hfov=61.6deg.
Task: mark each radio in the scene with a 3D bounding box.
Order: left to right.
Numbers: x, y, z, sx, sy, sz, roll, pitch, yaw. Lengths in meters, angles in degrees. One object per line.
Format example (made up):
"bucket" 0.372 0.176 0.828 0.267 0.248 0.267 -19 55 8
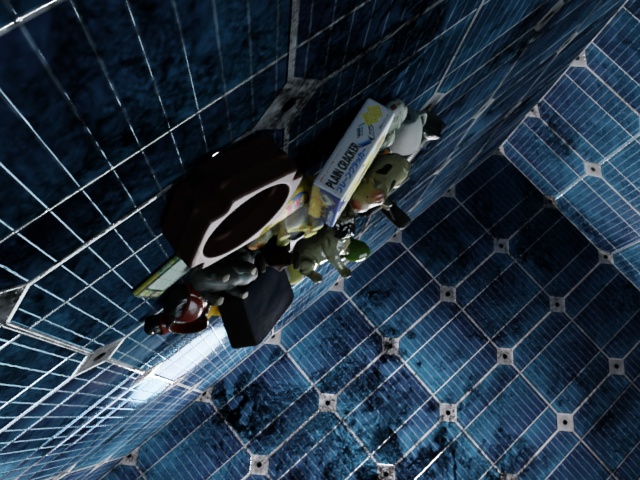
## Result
"radio" -0.144 0.137 1.244 0.073 0.131 0.229 -11 -162 22

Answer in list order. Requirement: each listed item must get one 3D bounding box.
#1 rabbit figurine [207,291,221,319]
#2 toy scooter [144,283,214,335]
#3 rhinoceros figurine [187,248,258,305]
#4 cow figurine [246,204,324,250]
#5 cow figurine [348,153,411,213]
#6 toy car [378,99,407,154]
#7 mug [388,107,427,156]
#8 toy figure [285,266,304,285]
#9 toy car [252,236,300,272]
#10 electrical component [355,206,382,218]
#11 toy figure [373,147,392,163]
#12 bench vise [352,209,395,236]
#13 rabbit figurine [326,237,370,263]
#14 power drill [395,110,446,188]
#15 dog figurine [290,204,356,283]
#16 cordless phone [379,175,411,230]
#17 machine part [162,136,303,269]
"rabbit figurine" -0.247 0.155 1.274 0.173 0.122 0.162 -14 153 -33
"toy scooter" -0.282 0.155 1.148 0.135 0.075 0.184 12 139 -36
"rhinoceros figurine" -0.193 0.070 1.109 0.190 0.112 0.073 -20 128 -61
"cow figurine" -0.086 -0.039 1.144 0.167 0.098 0.068 -16 166 -22
"cow figurine" 0.132 -0.125 1.195 0.127 0.085 0.195 -4 -148 51
"toy car" 0.138 -0.238 1.179 0.073 0.056 0.201 -38 169 -17
"mug" 0.213 -0.267 1.273 0.109 0.081 0.107 -33 160 -9
"toy figure" -0.121 0.097 1.456 0.180 0.082 0.089 -24 180 42
"toy car" -0.098 0.033 1.183 0.089 0.053 0.202 -2 -163 -13
"electrical component" 0.095 -0.119 1.308 0.115 0.134 0.058 -36 169 -39
"toy figure" 0.155 -0.208 1.370 0.058 0.064 0.154 15 127 -33
"bench vise" 0.068 -0.063 1.427 0.241 0.128 0.223 -25 180 9
"rabbit figurine" 0.069 0.003 1.618 0.159 0.170 0.121 -41 169 -3
"power drill" 0.243 -0.247 1.448 0.207 0.086 0.232 -45 -172 37
"dog figurine" -0.001 -0.007 1.242 0.172 0.121 0.190 -11 137 -4
"cordless phone" 0.223 -0.131 1.587 0.146 0.184 0.088 -38 165 -15
"machine part" -0.138 -0.059 0.842 0.201 0.087 0.201 -32 168 -39
